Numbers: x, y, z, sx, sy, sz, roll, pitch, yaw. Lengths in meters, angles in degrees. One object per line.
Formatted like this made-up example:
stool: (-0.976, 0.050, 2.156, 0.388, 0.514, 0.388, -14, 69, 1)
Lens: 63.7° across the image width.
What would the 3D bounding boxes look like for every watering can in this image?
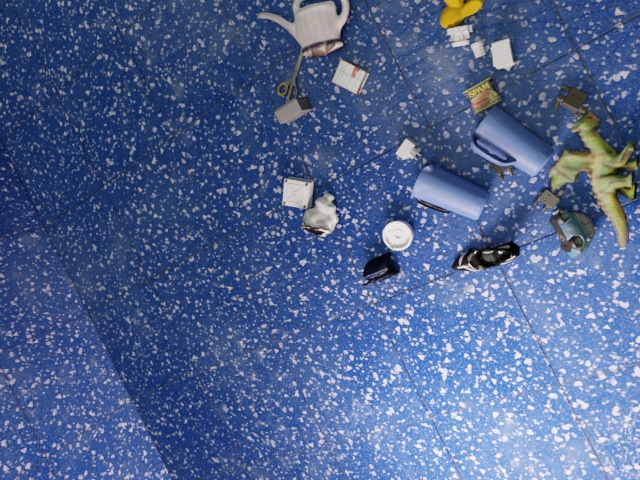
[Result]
watering can: (-0.050, -0.765, 1.845, 0.346, 0.105, 0.223, -8, 99, 24)

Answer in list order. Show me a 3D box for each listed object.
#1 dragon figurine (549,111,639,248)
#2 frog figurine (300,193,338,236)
dragon figurine: (0.836, -0.189, 1.584, 0.243, 0.123, 0.408, 8, 99, 33)
frog figurine: (0.006, -0.100, 1.989, 0.137, 0.121, 0.162, 5, 68, 32)
